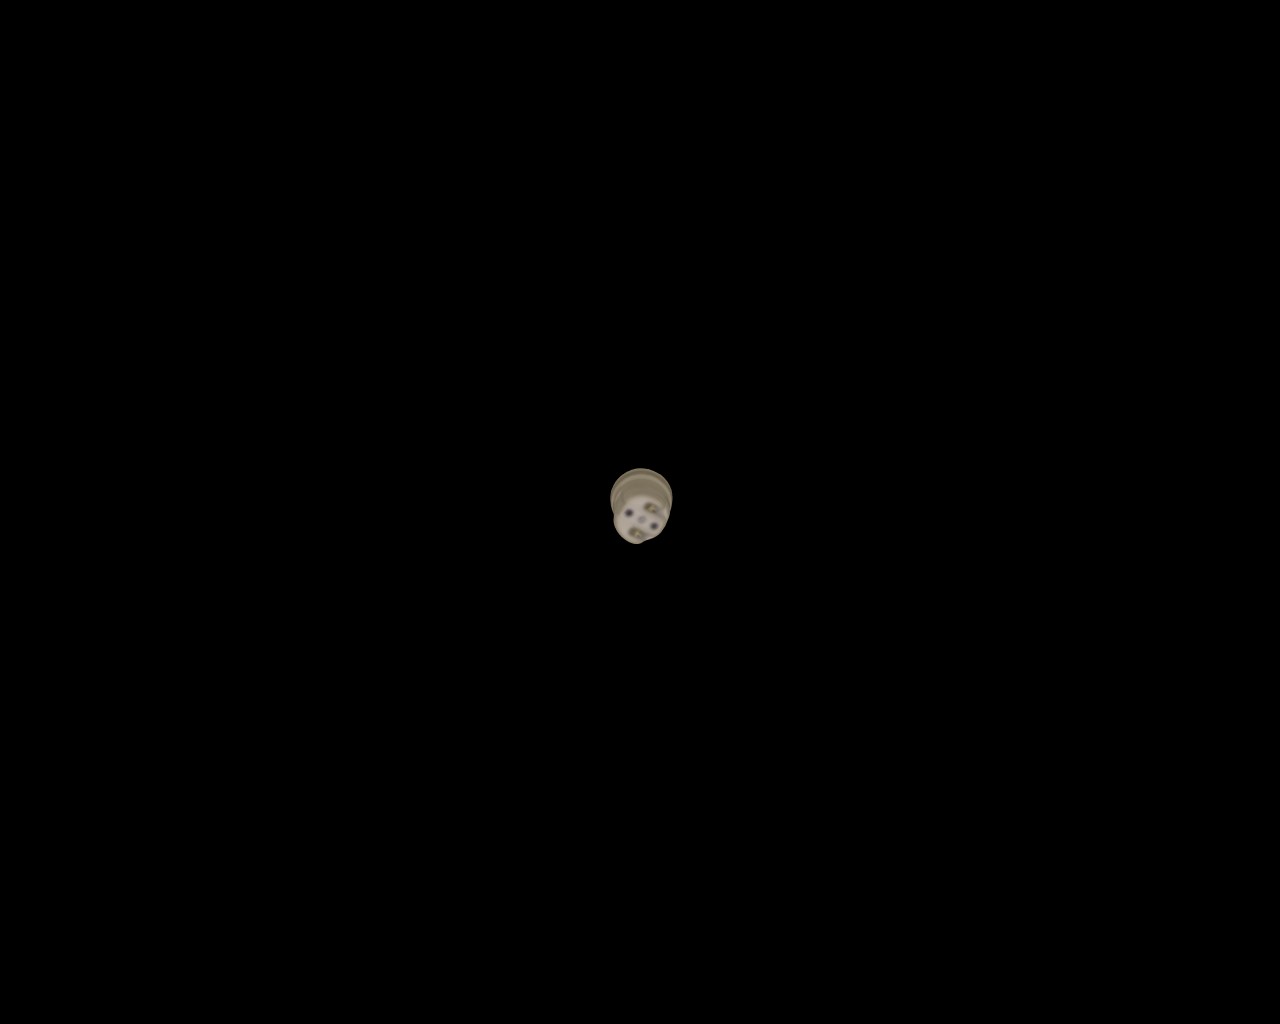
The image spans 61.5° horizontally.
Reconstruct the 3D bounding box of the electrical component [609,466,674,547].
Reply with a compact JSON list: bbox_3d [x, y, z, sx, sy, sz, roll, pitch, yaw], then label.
[{"bbox_3d":[0.001,-0.003,0.650,0.040,0.040,0.046,0,18,0],"label":"electrical component"}]
